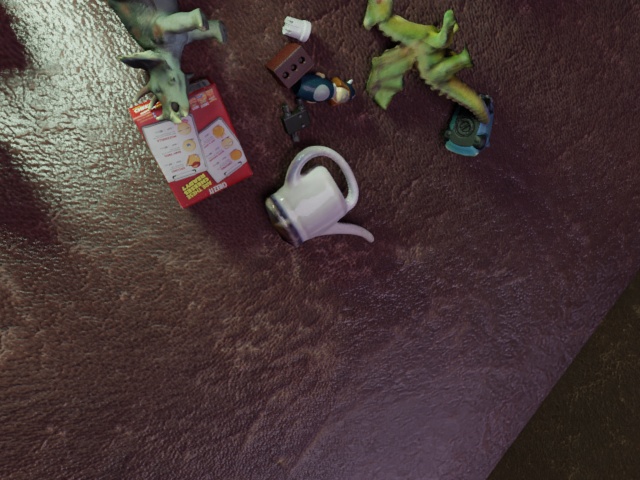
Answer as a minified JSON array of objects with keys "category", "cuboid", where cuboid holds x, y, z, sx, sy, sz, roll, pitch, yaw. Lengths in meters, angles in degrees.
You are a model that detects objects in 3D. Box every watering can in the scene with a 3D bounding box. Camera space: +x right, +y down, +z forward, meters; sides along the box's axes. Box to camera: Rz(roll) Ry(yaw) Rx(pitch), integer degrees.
[{"category":"watering can","cuboid":[0.004,-0.062,1.223,0.225,0.106,0.340,-34,130,-6]}]

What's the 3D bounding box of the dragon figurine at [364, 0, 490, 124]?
[{"category":"dragon figurine","cuboid":[0.223,-0.378,1.161,0.241,0.125,0.403,-21,125,17]}]
